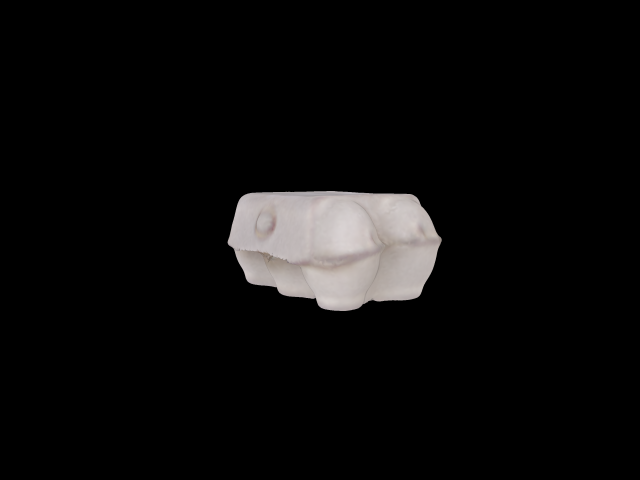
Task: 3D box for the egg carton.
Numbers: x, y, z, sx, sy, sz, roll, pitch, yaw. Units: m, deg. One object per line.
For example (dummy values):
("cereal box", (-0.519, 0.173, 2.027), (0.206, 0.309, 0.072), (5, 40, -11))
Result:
("egg carton", (0.004, 0.001, 0.400), (0.107, 0.069, 0.149), (-5, 8, -35))
